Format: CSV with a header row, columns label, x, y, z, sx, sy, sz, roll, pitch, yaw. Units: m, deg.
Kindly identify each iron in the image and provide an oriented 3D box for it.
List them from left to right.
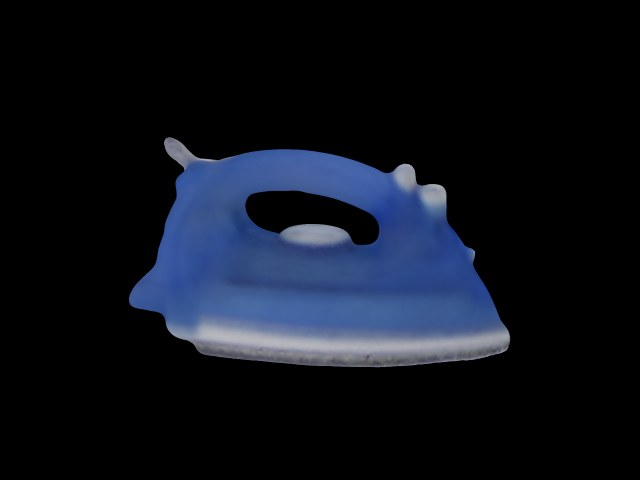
label,x,y,z,sx,sy,sz,roll,pitch,yaw
iron,0.004,0.001,0.400,0.258,0.141,0.119,3,15,9
